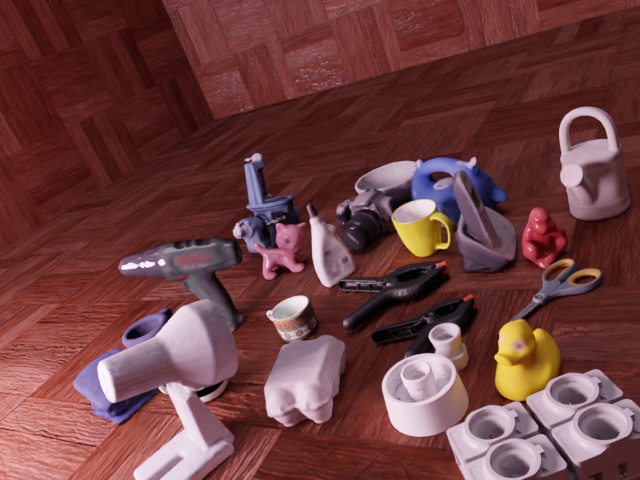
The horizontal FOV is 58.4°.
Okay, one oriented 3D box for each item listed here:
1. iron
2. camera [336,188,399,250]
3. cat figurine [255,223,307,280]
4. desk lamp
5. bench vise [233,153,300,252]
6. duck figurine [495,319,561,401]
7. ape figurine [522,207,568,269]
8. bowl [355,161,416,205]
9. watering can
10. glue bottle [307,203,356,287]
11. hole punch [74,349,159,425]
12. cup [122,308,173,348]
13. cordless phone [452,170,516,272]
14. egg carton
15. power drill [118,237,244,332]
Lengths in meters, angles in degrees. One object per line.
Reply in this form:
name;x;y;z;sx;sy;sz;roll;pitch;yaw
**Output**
iron;0.261;-0.116;1.214;0.119;0.142;0.257;-33;25;-24
camera;0.089;-0.045;1.261;0.142;0.101;0.137;-3;30;38
cat figurine;-0.081;0.013;1.262;0.127;0.118;0.067;-17;24;12
desk lamp;-0.196;0.215;0.795;0.204;0.214;0.117;-36;27;-30
bench vise;-0.141;-0.092;1.412;0.121;0.220;0.207;-12;25;22
duck figurine;0.258;0.140;0.727;0.105;0.086;0.077;-36;27;-30
ape figurine;0.368;-0.011;0.951;0.077;0.092;0.076;-19;23;7
bowl;0.175;-0.126;1.398;0.167;0.075;0.167;-18;23;8
watering can;0.476;-0.137;1.003;0.100;0.194;0.173;-10;26;26
glue bottle;0.010;0.004;1.129;0.078;0.173;0.037;-31;25;-20
hole punch;-0.356;0.253;1.009;0.100;0.091;0.109;0;31;41
cup;-0.306;0.194;1.090;0.091;0.095;0.118;-8;27;29
cordless phone;0.278;-0.051;1.000;0.094;0.185;0.148;-12;25;23
egg carton;-0.019;0.204;0.849;0.107;0.069;0.150;-13;24;20
power drill;-0.246;0.092;1.116;0.229;0.209;0.075;-20;23;4
